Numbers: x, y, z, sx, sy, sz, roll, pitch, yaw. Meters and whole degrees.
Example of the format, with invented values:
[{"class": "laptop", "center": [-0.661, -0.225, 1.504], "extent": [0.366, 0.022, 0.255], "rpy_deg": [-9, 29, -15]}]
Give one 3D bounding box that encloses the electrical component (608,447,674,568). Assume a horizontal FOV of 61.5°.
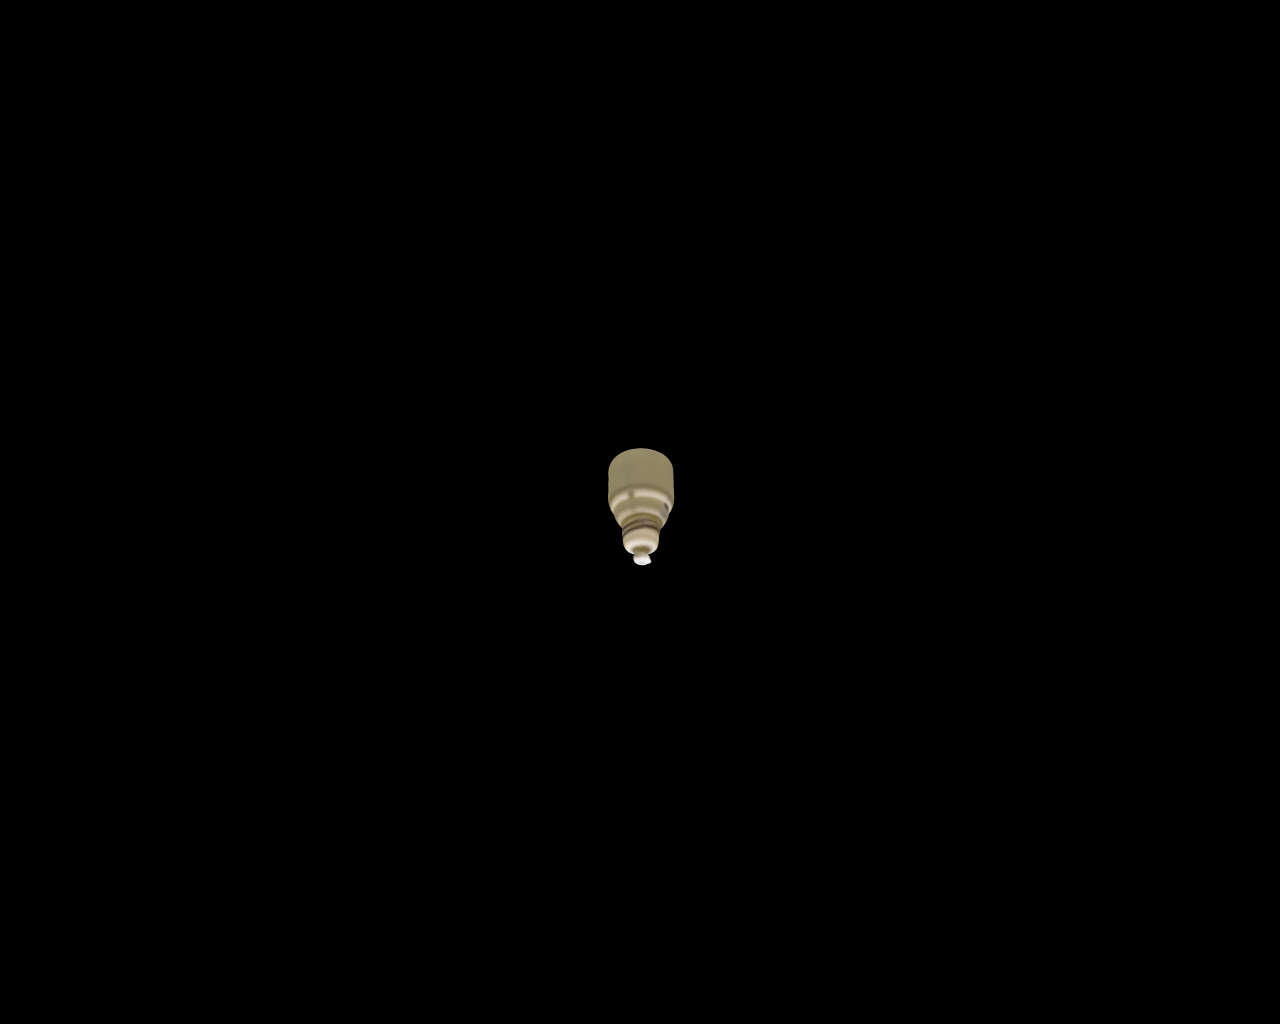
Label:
[{"class": "electrical component", "center": [0.001, -0.003, 0.650], "extent": [0.040, 0.078, 0.040], "rpy_deg": [0, -33, 0]}]
